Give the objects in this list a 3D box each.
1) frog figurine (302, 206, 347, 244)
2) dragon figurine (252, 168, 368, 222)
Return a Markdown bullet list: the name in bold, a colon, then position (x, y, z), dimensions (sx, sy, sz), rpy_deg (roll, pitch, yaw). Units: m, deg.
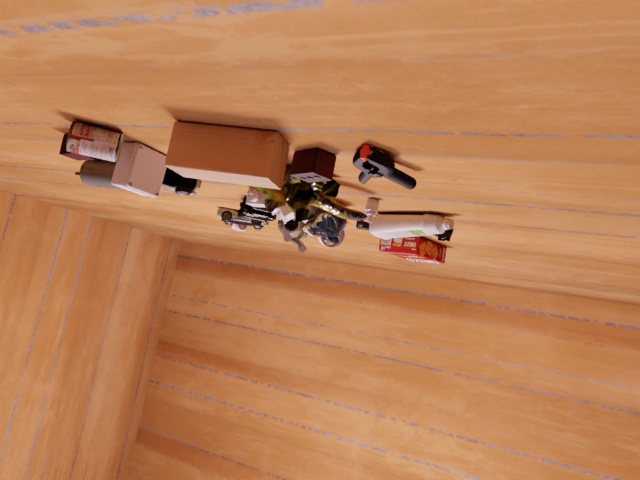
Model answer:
- **frog figurine**: position (0.005, -0.075, 1.495), dimensions (0.137, 0.120, 0.163), rpy_deg (4, -151, -11)
- **dragon figurine**: position (-0.086, -0.128, 1.226), dimensions (0.245, 0.122, 0.407), rpy_deg (27, -176, 43)
